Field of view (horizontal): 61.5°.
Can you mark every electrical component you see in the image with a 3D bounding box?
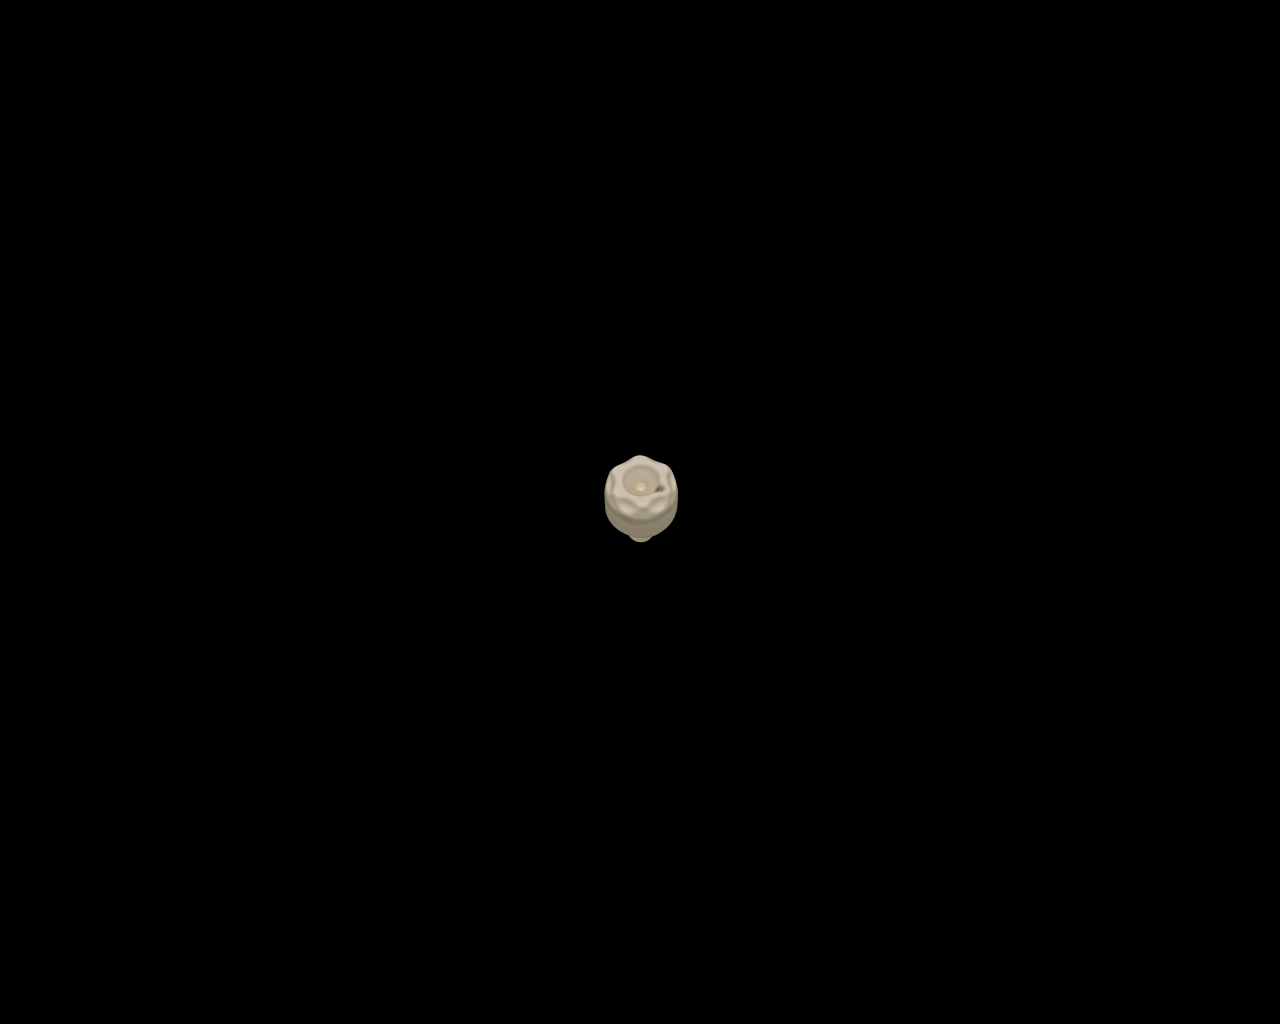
[{"bbox_3d":[0.001,-0.003,0.650,0.043,0.043,0.062,0,-33,0],"label":"electrical component"}]
